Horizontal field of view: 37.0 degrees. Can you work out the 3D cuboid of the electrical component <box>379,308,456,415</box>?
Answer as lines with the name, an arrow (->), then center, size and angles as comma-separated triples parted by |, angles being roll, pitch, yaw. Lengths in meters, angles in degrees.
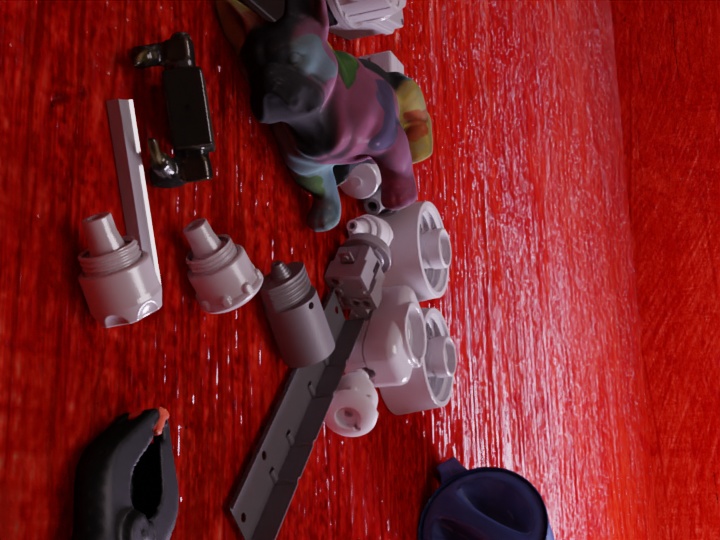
electrical component -> 0.062, 0.088, 1.069 | 0.108, 0.060, 0.108 | -7, 90, -68

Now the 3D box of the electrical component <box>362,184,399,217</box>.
electrical component -> 0.022, -0.072, 1.043 | 0.062, 0.043, 0.043 | -50, 129, -60

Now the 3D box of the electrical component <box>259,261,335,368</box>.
electrical component -> -0.052, 0.030, 0.829 | 0.043, 0.043, 0.081 | -61, 138, -56

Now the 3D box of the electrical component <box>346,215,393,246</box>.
electrical component -> 0.005, -0.035, 1.004 | 0.061, 0.035, 0.035 | 20, 65, -63

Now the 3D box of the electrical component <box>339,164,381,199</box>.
electrical component -> 0.006, -0.098, 1.015 | 0.078, 0.040, 0.040 | -62, 139, -56

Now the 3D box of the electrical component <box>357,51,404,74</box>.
electrical component -> 0.009, -0.170, 1.036 | 0.076, 0.047, 0.083 | 32, 55, -63

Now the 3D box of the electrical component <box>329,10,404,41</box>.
electrical component -> -0.006, -0.266, 1.017 | 0.113, 0.057, 0.078 | -7, 90, -68

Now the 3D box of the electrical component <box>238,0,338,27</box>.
electrical component -> -0.066, -0.242, 0.860 | 0.113, 0.057, 0.078 | 25, 61, -65

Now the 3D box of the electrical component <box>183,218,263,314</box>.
electrical component -> -0.098, -0.005, 0.727 | 0.062, 0.048, 0.048 | 64, 28, -25

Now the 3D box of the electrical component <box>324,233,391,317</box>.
electrical component -> 0.000, 0.000, 0.966 | 0.066, 0.048, 0.055 | 63, 37, -41

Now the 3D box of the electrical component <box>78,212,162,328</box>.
electrical component -> -0.141, -0.002, 0.617 | 0.043, 0.043, 0.062 | -53, 131, -60

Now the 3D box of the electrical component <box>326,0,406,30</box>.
electrical component -> 0.002, -0.240, 0.878 | 0.080, 0.051, 0.080 | -7, 90, -68

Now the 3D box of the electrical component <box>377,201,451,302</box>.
electrical component -> 0.059, -0.019, 1.095 | 0.108, 0.060, 0.108 | -7, 90, -68

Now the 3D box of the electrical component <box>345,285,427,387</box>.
electrical component -> 0.024, 0.060, 0.987 | 0.095, 0.059, 0.053 | -71, 147, -47

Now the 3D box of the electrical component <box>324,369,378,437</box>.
electrical component -> -0.006, 0.109, 0.921 | 0.062, 0.048, 0.048 | -72, 148, -60
